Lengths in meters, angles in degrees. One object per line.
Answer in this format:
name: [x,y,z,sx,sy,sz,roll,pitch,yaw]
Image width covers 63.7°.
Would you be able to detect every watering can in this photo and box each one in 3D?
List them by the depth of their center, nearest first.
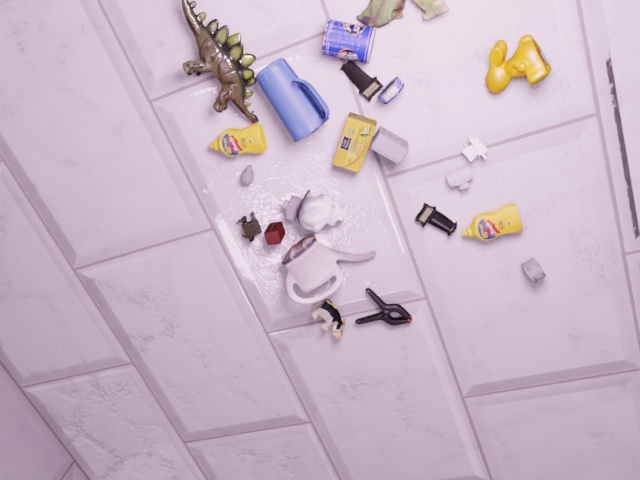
watering can: [0.010,0.079,1.847,0.347,0.104,0.223,-36,97,3]

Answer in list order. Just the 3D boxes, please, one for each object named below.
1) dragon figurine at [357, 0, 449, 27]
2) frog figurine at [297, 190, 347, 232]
dragon figurine: [0.164,-0.713,1.434,0.410,0.125,0.237,14,126,4]
frog figurine: [0.005,-0.088,1.757,0.160,0.123,0.136,21,99,12]
